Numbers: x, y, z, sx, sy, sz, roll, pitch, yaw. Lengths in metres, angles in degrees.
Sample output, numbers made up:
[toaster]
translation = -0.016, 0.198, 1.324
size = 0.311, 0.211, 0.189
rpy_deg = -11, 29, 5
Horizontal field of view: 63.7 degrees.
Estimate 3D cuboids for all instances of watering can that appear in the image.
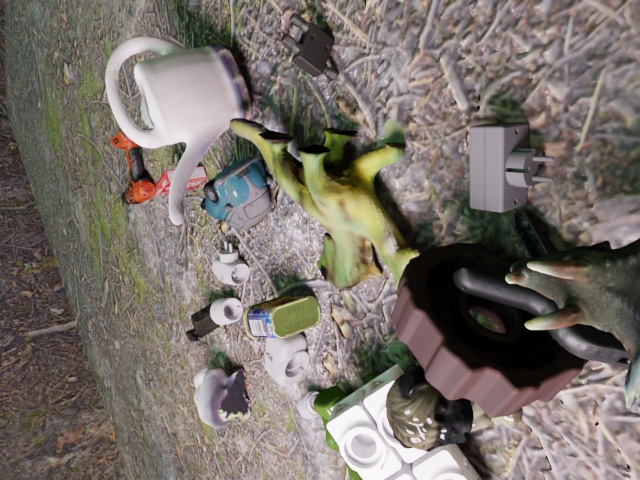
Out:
[watering can]
translation = -0.214, -0.204, 0.853
size = 0.351, 0.226, 0.102
rpy_deg = 64, 160, 14

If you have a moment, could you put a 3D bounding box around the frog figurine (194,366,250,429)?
[frog figurine]
translation = -0.239, 0.343, 1.142
size = 0.159, 0.125, 0.135
rpy_deg = -3, 118, 42

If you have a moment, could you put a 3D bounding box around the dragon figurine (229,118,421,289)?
[dragon figurine]
translation = 0.002, -0.036, 0.722
size = 0.414, 0.123, 0.238
rpy_deg = 26, 129, 48
